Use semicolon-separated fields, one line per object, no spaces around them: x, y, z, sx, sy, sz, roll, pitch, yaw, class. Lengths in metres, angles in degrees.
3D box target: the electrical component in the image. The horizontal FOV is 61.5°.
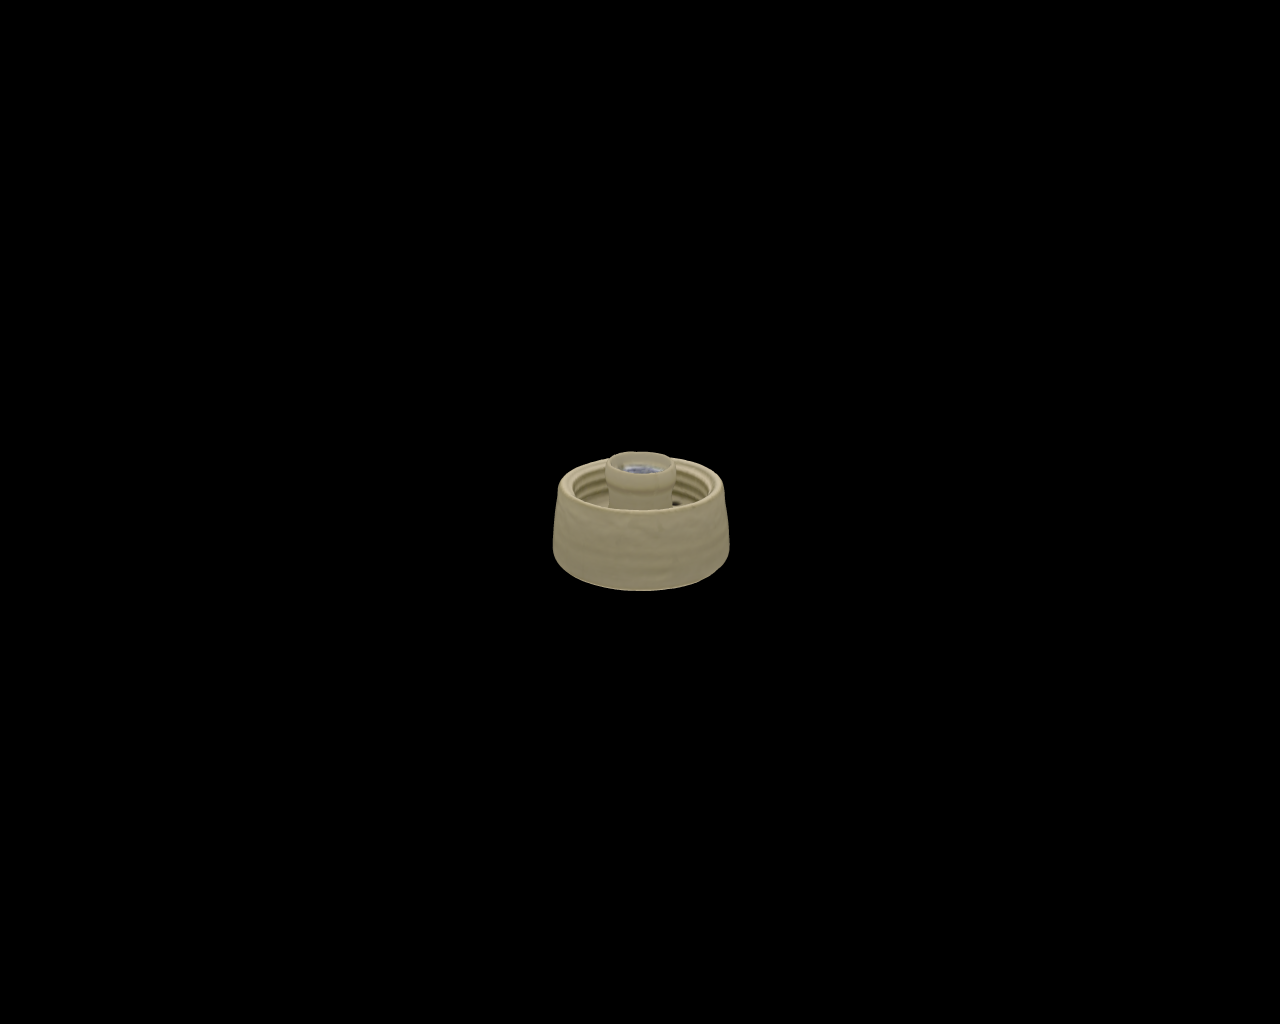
0.001;-0.003;0.650;0.108;0.060;0.108;0;23;0;electrical component
